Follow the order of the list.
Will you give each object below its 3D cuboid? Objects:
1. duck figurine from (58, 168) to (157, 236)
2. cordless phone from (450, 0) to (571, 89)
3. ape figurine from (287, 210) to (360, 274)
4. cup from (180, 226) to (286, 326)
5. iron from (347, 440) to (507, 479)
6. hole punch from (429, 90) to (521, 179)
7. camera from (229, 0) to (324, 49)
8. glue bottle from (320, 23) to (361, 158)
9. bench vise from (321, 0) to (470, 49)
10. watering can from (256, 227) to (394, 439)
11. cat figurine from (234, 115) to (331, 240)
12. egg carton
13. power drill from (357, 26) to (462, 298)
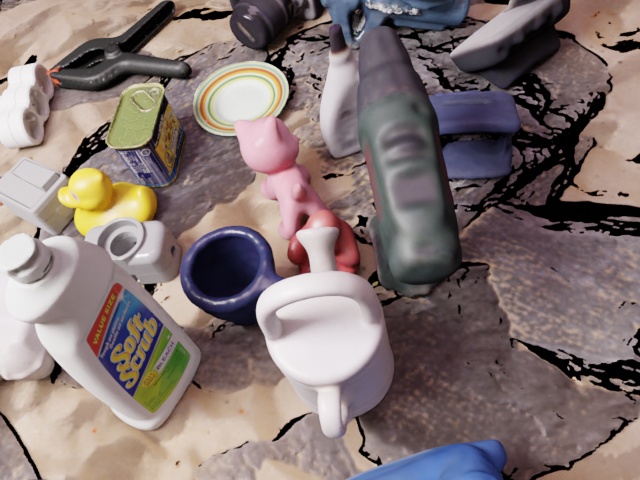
[{"bbox_3d":[-0.250,-0.050,0.668,0.104,0.086,0.077,-10,58,5],"label":"duck figurine"},{"bbox_3d":[0.225,-0.285,0.660,0.148,0.185,0.094,-42,60,-14],"label":"cordless phone"},{"bbox_3d":[0.005,0.002,0.584,0.077,0.092,0.076,28,68,25],"label":"ape figurine"},{"bbox_3d":[-0.068,0.049,0.568,0.117,0.095,0.092,16,64,19],"label":"cup"},{"bbox_3d":[0.032,0.223,0.416,0.258,0.142,0.118,-18,58,0],"label":"iron"},{"bbox_3d":[0.161,-0.130,0.634,0.108,0.091,0.101,-1,59,11],"label":"hole punch"},{"bbox_3d":[-0.084,-0.347,0.806,0.142,0.101,0.137,21,65,22],"label":"camera"},{"bbox_3d":[0.031,-0.165,0.631,0.078,0.173,0.037,-22,58,-3],"label":"glue bottle"},{"bbox_3d":[0.082,-0.338,0.699,0.207,0.220,0.121,-19,57,-1],"label":"bench vise"},{"bbox_3d":[0.003,0.070,0.482,0.101,0.194,0.172,-26,58,-5],"label":"watering can"},{"bbox_3d":[-0.044,-0.081,0.628,0.067,0.118,0.127,-27,58,-6],"label":"cat figurine"},{"bbox_3d":[-0.325,0.079,0.614,0.107,0.069,0.150,-4,59,9],"label":"egg carton"},{"bbox_3d":[0.077,-0.047,0.531,0.075,0.209,0.229,-11,58,4],"label":"power drill"}]
